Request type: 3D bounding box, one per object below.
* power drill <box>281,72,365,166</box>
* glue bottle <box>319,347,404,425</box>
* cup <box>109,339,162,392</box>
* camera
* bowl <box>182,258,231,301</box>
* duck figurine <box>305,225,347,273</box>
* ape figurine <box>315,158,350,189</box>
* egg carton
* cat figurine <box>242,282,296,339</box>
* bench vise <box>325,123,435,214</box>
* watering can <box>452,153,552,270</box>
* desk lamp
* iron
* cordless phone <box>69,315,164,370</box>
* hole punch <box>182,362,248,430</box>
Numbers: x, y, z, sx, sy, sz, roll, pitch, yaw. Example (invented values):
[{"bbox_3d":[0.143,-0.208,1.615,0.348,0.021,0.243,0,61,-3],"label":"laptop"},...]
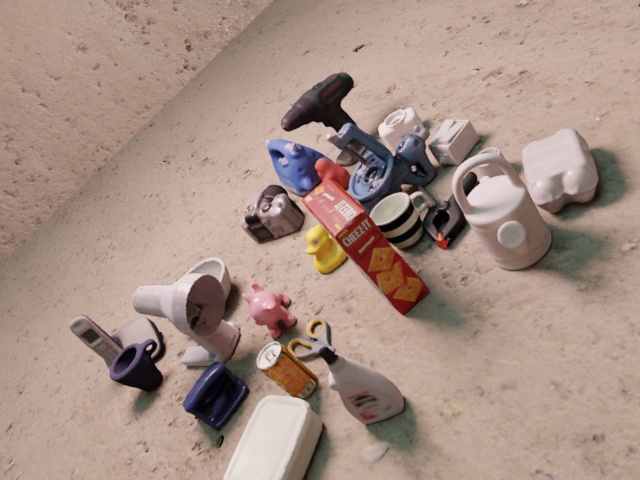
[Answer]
[{"bbox_3d":[0.028,-0.283,1.383,0.075,0.209,0.230,6,55,49],"label":"power drill"},{"bbox_3d":[0.048,0.202,0.815,0.078,0.174,0.037,-29,35,18],"label":"glue bottle"},{"bbox_3d":[-0.381,0.276,1.244,0.118,0.095,0.091,-44,33,-5],"label":"cup"},{"bbox_3d":[-0.116,-0.081,1.391,0.142,0.101,0.137,-16,40,33],"label":"camera"},{"bbox_3d":[-0.263,0.126,1.320,0.167,0.075,0.167,-27,35,21],"label":"bowl"},{"bbox_3d":[0.011,0.004,1.172,0.077,0.086,0.105,14,61,52],"label":"duck figurine"},{"bbox_3d":[0.023,-0.156,1.345,0.076,0.092,0.078,-7,45,41],"label":"ape figurine"},{"bbox_3d":[0.391,-0.115,0.937,0.107,0.070,0.150,-22,37,26],"label":"egg carton"},{"bbox_3d":[-0.106,0.127,1.116,0.067,0.118,0.127,-38,33,4],"label":"cat figurine"},{"bbox_3d":[0.115,-0.171,1.148,0.208,0.220,0.121,-51,34,-15],"label":"bench vise"},{"bbox_3d":[0.272,-0.048,0.862,0.101,0.195,0.172,-41,32,0],"label":"watering can"},{"bbox_3d":[-0.258,0.160,1.144,0.202,0.214,0.118,-12,42,37],"label":"desk lamp"},{"bbox_3d":[-0.080,-0.209,1.468,0.119,0.142,0.257,-48,33,-11],"label":"iron"},{"bbox_3d":[-0.464,0.220,1.312,0.147,0.185,0.094,-37,33,7],"label":"cordless phone"},{"bbox_3d":[-0.209,0.281,1.063,0.100,0.091,0.109,13,60,52],"label":"hole punch"}]
